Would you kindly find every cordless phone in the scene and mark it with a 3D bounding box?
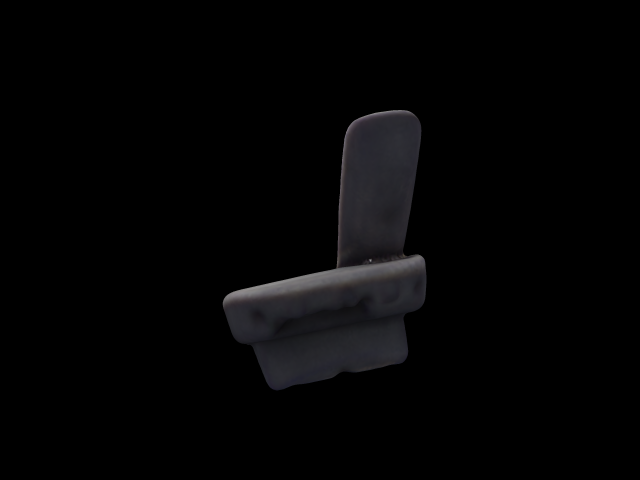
[{"bbox_3d":[0.004,0.001,0.400,0.148,0.185,0.094,-12,33,-19],"label":"cordless phone"}]
